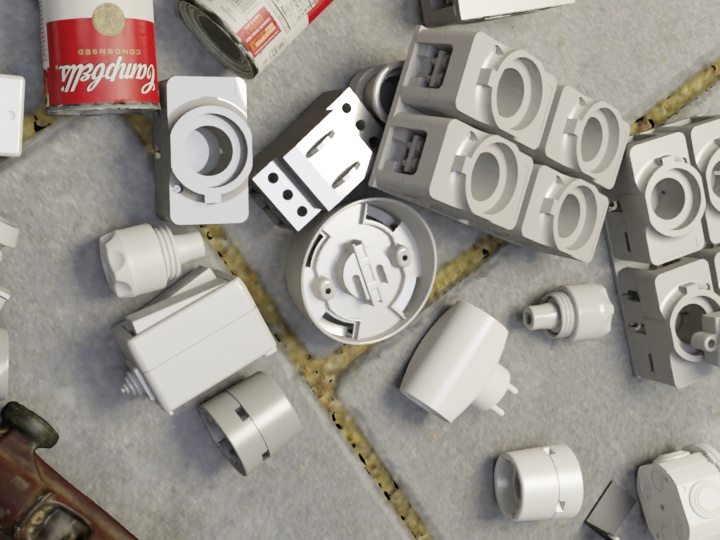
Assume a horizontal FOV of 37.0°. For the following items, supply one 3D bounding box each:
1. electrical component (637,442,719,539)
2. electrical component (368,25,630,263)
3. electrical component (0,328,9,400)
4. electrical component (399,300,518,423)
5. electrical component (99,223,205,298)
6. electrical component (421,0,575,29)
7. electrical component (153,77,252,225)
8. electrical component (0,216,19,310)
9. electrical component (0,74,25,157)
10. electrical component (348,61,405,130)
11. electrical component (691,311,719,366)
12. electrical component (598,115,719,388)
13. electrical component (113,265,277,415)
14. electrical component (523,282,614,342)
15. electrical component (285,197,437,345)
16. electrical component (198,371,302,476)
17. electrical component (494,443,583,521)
[{"bbox_3d":[0.256,0.177,0.832,0.051,0.080,0.080,-12,100,-15],"label":"electrical component"},{"bbox_3d":[0.103,-0.078,0.718,0.186,0.060,0.105,17,89,-45],"label":"electrical component"},{"bbox_3d":[-0.247,0.072,0.628,0.077,0.044,0.079,2,65,-22],"label":"electrical component"},{"bbox_3d":[0.080,0.075,0.770,0.079,0.043,0.077,37,81,-21],"label":"electrical component"},{"bbox_3d":[-0.130,-0.009,0.677,0.062,0.043,0.043,-16,101,-21],"label":"electrical component"},{"bbox_3d":[0.082,-0.246,0.728,0.089,0.062,0.150,-13,100,-20],"label":"electrical component"},{"bbox_3d":[-0.100,-0.075,0.676,0.050,0.056,0.089,-3,96,-22],"label":"electrical component"},{"bbox_3d":[-0.236,-0.012,0.627,0.078,0.058,0.057,31,86,-22],"label":"electrical component"},{"bbox_3d":[-0.226,-0.090,0.612,0.066,0.077,0.047,3,95,-22],"label":"electrical component"},{"bbox_3d":[0.019,-0.116,0.719,0.045,0.055,0.045,-2,97,-21],"label":"electrical component"},{"bbox_3d":[0.284,0.050,0.775,0.066,0.055,0.048,-9,99,-20],"label":"electrical component"},{"bbox_3d":[0.253,-0.016,0.821,0.105,0.060,0.186,-18,102,-19],"label":"electrical component"},{"bbox_3d":[-0.113,0.043,0.679,0.096,0.062,0.061,-31,106,-16],"label":"electrical component"},{"bbox_3d":[0.152,0.032,0.795,0.062,0.043,0.043,-5,97,-20],"label":"electrical component"},{"bbox_3d":[0.000,0.000,0.719,0.099,0.064,0.099,-2,96,-22],"label":"electrical component"},{"bbox_3d":[-0.071,0.099,0.707,0.047,0.055,0.055,-33,106,-20],"label":"electrical component"},{"bbox_3d":[0.130,0.158,0.793,0.047,0.055,0.055,-2,96,-18],"label":"electrical component"}]
